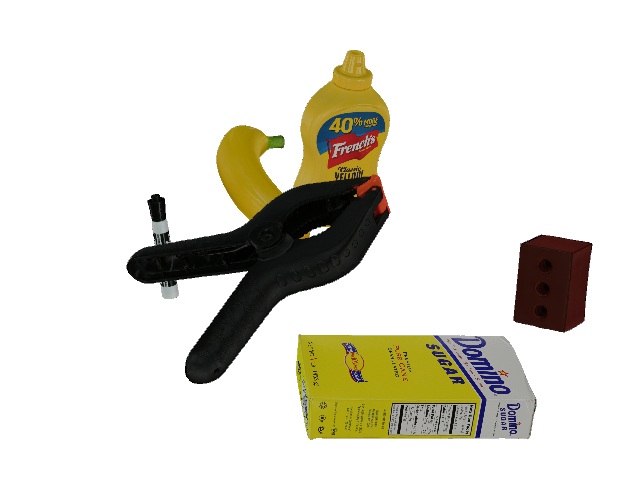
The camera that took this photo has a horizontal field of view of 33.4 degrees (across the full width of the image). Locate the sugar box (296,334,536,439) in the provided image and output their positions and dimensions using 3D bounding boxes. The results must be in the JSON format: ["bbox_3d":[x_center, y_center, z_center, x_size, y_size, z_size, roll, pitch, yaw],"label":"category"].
[{"bbox_3d":[0.072,0.114,0.845,0.176,0.048,0.093,-2,28,-6],"label":"sugar box"}]

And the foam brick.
[{"bbox_3d":[0.214,0.039,0.985,0.053,0.078,0.051,11,17,32],"label":"foam brick"}]

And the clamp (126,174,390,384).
[{"bbox_3d":[-0.030,0.018,0.656,0.171,0.120,0.039,-25,-40,-1],"label":"clamp"}]

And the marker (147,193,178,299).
[{"bbox_3d":[-0.173,0.007,1.173,0.020,0.121,0.020,-5,22,2],"label":"marker"}]

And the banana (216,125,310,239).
[{"bbox_3d":[-0.054,-0.057,0.917,0.069,0.037,0.198,2,30,-10],"label":"banana"}]

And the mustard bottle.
[{"bbox_3d":[0.025,-0.109,1.135,0.096,0.192,0.058,-6,32,-22],"label":"mustard bottle"}]
